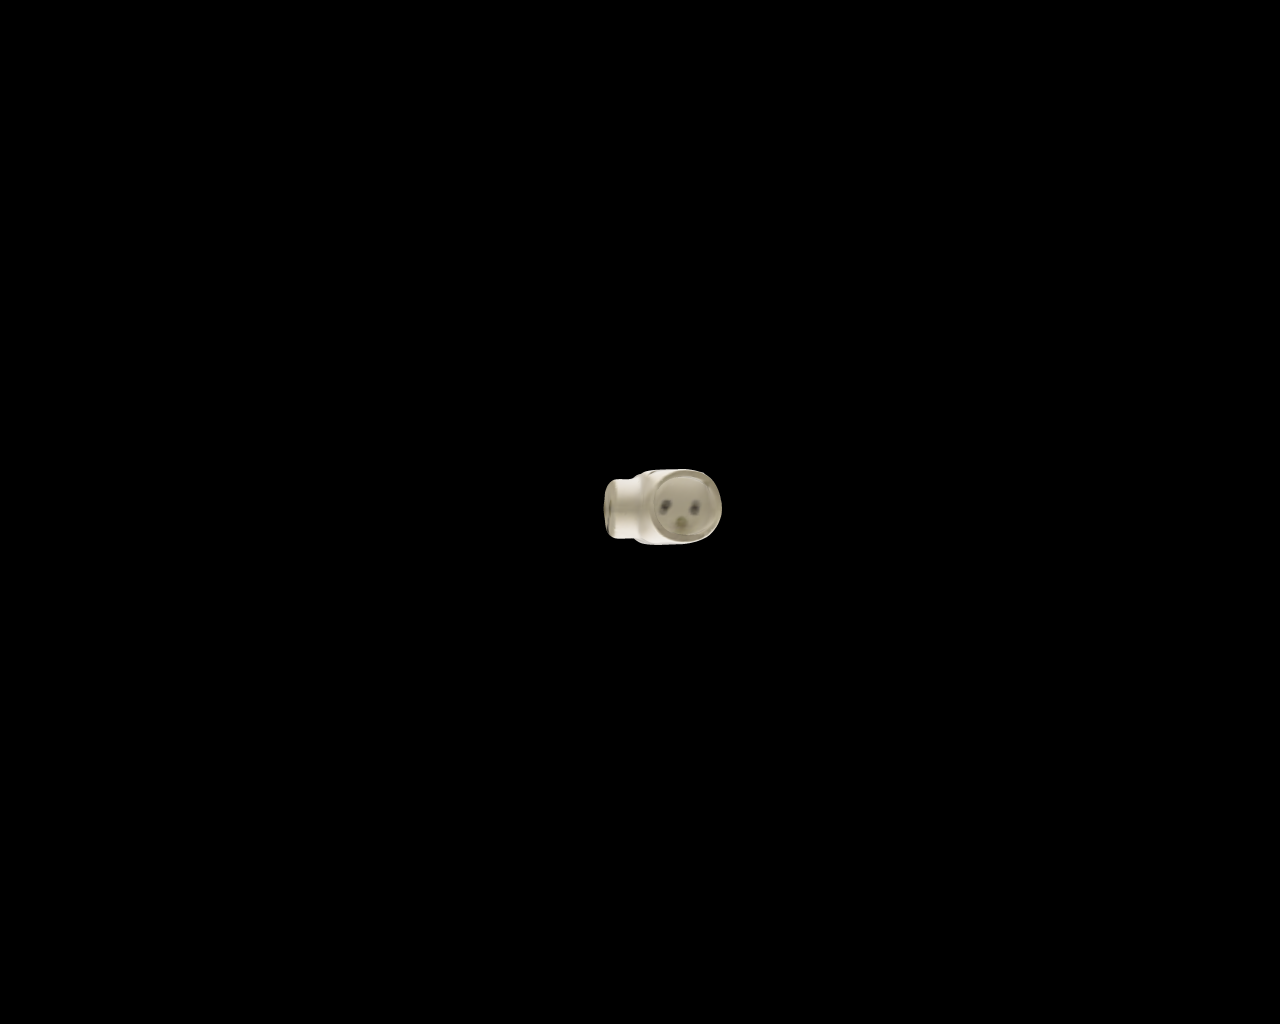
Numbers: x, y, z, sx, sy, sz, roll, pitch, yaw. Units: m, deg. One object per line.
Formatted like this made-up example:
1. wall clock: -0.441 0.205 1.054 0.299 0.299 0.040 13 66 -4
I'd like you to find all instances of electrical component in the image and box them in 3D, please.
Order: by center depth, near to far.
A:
1. electrical component: 0.001 -0.003 0.650 0.079 0.043 0.077 0 -2 -11
